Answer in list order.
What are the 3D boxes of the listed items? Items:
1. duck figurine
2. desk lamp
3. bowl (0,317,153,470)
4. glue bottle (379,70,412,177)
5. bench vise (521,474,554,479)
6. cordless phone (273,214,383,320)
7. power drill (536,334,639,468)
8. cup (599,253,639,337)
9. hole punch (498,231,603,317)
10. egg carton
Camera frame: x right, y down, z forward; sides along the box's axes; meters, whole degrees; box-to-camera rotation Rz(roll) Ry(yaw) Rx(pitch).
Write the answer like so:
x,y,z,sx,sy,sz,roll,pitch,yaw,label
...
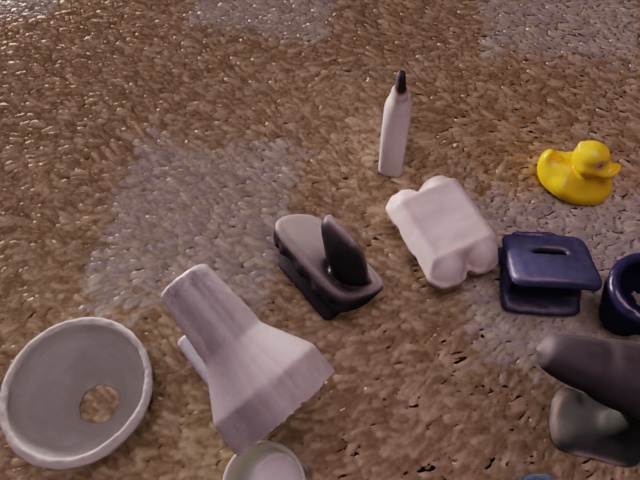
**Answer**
x,y,z,sx,sy,sz,roll,pitch,yaw,label
0.352,-0.102,0.774,0.104,0.086,0.077,29,66,17,duck figurine
-0.084,0.123,0.596,0.118,0.214,0.202,-38,66,-17,desk lamp
-0.265,0.178,0.653,0.167,0.075,0.167,-1,61,2,bowl
0.103,-0.162,0.767,0.037,0.173,0.078,7,62,7,glue bottle
0.245,0.297,0.484,0.121,0.220,0.207,-25,63,-11,bench vise
0.006,0.002,0.675,0.094,0.185,0.147,-40,67,-18,cordless phone
0.304,0.163,0.562,0.229,0.208,0.075,11,62,8,power drill
0.382,0.074,0.672,0.117,0.095,0.091,1,61,3,cup
0.274,0.032,0.702,0.108,0.091,0.101,3,62,4,hole punch
0.159,-0.011,0.742,0.107,0.069,0.150,-24,63,-10,egg carton
